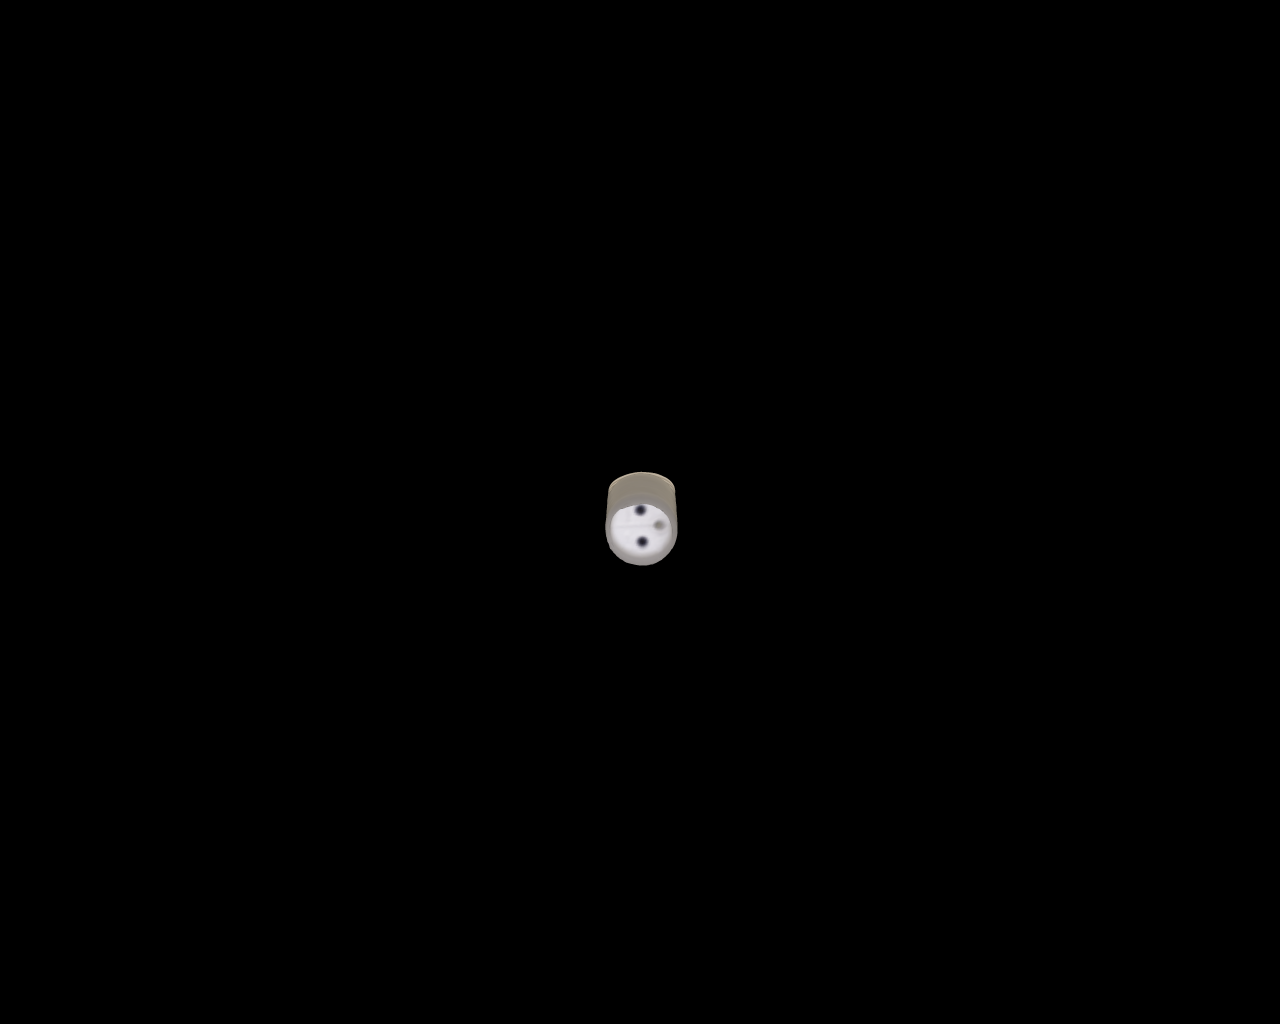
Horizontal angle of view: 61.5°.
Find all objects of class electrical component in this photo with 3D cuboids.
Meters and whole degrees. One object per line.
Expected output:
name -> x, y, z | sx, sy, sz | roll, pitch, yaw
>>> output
electrical component -> 0.001, -0.003, 0.650 | 0.043, 0.043, 0.081 | 0, 24, 0
